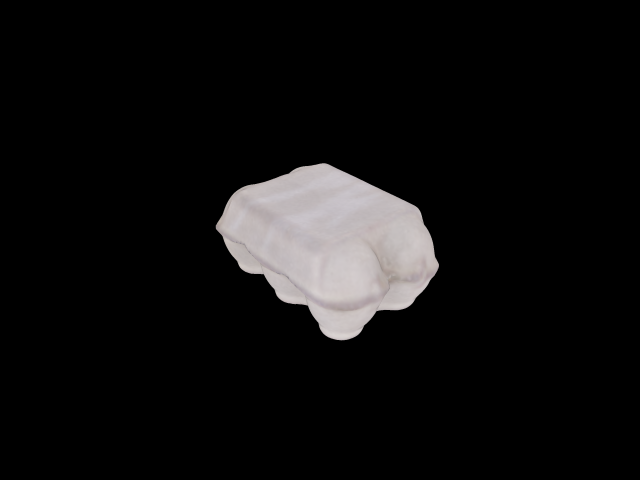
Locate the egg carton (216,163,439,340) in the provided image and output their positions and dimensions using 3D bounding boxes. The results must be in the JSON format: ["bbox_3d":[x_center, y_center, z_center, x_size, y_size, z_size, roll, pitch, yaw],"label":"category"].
[{"bbox_3d":[0.004,0.001,0.400,0.107,0.069,0.149,-24,38,-34],"label":"egg carton"}]
